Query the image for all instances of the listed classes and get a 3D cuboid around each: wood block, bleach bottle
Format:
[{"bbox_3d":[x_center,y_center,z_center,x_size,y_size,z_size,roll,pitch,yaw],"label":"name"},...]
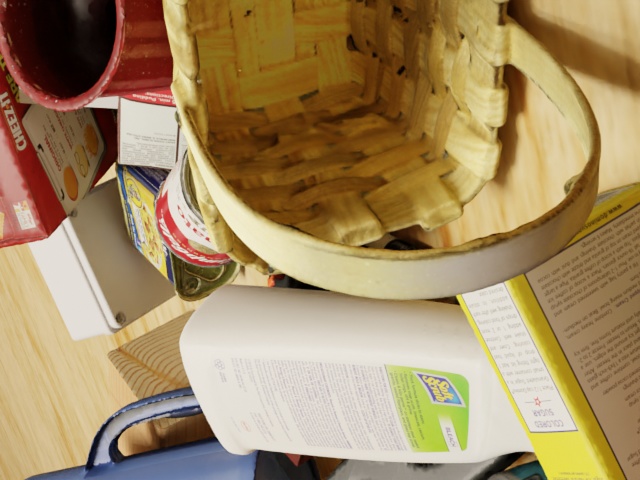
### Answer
[{"bbox_3d":[-0.131,0.173,0.967,0.091,0.090,0.206,48,149,28],"label":"wood block"},{"bbox_3d":[0.048,0.077,0.554,0.251,0.068,0.102,2,128,34],"label":"bleach bottle"}]

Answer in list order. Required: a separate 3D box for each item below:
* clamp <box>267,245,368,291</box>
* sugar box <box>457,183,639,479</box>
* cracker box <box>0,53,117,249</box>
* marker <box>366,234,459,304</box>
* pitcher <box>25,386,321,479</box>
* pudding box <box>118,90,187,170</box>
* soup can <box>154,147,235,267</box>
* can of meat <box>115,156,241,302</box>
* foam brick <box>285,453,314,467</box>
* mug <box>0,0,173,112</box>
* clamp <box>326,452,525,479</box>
[{"bbox_3d":[-0.004,0.001,0.631,0.172,0.039,0.120,102,167,-54],"label":"clamp"},{"bbox_3d":[0.133,0.073,0.437,0.048,0.093,0.176,-19,97,63],"label":"sugar box"},{"bbox_3d":[-0.217,-0.107,0.768,0.213,0.072,0.164,-76,-28,-67],"label":"cracker box"},{"bbox_3d":[0.069,0.022,0.578,0.121,0.020,0.020,27,136,47],"label":"marker"},{"bbox_3d":[-0.127,0.213,0.831,0.145,0.243,0.149,53,-148,-50],"label":"pitcher"},{"bbox_3d":[-0.077,-0.088,0.654,0.114,0.090,0.039,105,170,-53],"label":"pudding box"},{"bbox_3d":[-0.055,-0.025,0.616,0.068,0.068,0.102,62,161,1],"label":"soup can"},{"bbox_3d":[-0.107,-0.018,0.798,0.084,0.057,0.102,38,143,42],"label":"can of meat"},{"bbox_3d":[-0.007,0.111,0.748,0.053,0.051,0.078,48,149,24],"label":"foam brick"},{"bbox_3d":[-0.111,-0.124,0.545,0.117,0.081,0.093,50,124,17],"label":"mug"},{"bbox_3d":[0.036,0.122,0.636,0.210,0.036,0.164,0,90,42],"label":"clamp"}]
